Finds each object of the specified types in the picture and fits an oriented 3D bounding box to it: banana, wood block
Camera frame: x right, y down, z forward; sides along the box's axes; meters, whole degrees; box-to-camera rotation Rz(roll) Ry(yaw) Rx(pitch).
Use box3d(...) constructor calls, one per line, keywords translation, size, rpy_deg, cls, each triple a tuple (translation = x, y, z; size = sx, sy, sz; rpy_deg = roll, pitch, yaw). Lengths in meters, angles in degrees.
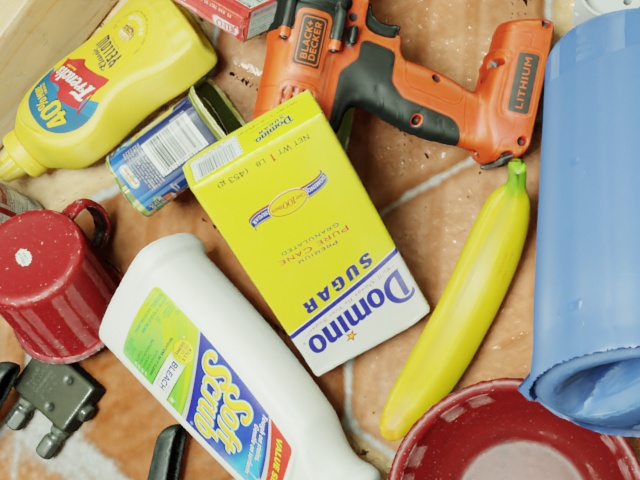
box3d(translation=(0.093, 0.041, 0.704), size=(0.037, 0.069, 0.198), rpy_deg=(26, 94, 33), cls="banana")
box3d(translation=(-0.270, -0.149, 0.843), size=(0.091, 0.090, 0.206), rpy_deg=(38, 90, 20), cls="wood block")

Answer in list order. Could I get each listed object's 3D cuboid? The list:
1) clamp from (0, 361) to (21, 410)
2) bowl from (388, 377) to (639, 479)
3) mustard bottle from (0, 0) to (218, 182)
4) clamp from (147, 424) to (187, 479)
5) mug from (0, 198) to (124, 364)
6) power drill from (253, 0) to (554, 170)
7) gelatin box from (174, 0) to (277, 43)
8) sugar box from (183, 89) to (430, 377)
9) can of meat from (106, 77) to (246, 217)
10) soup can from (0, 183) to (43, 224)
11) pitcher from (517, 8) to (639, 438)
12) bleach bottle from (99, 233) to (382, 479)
box3d(translation=(-0.280, 0.189, 0.792), size=(0.210, 0.036, 0.164), rpy_deg=(-17, 84, 17), cls="clamp")
box3d(translation=(0.125, 0.170, 0.671), size=(0.162, 0.055, 0.162), rpy_deg=(-4, 77, 16), cls="bowl")
box3d(translation=(-0.174, -0.110, 0.820), size=(0.192, 0.058, 0.096), rpy_deg=(-39, 52, 7), cls="mustard bottle")
box3d(translation=(-0.102, 0.228, 0.736), size=(0.120, 0.039, 0.171), rpy_deg=(33, 95, 25), cls="clamp")
box3d(translation=(-0.190, 0.022, 0.776), size=(0.093, 0.081, 0.117), rpy_deg=(19, 65, 23), cls="mug")
box3d(translation=(0.058, -0.135, 0.716), size=(0.187, 0.057, 0.184), rpy_deg=(13, 85, -10), cls="power drill")
box3d(translation=(-0.054, -0.187, 0.793), size=(0.073, 0.030, 0.089), rpy_deg=(34, 46, 21), cls="gelatin box")
box3d(translation=(-0.004, 0.001, 0.687), size=(0.093, 0.176, 0.048), rpy_deg=(-30, 31, 3), cls="sugar box")
box3d(translation=(-0.101, -0.067, 0.768), size=(0.084, 0.102, 0.057), rpy_deg=(-35, 100, 9), cls="can of meat")
box3d(translation=(-0.257, -0.014, 0.802), size=(0.068, 0.102, 0.068), rpy_deg=(-4, 77, 16), cls="soup can")
box3d(translation=(0.198, -0.017, 0.626), size=(0.149, 0.145, 0.243), rpy_deg=(4, 61, 3), cls="pitcher")
box3d(translation=(-0.039, 0.112, 0.720), size=(0.251, 0.067, 0.103), rpy_deg=(43, 120, 19), cls="bleach bottle")
